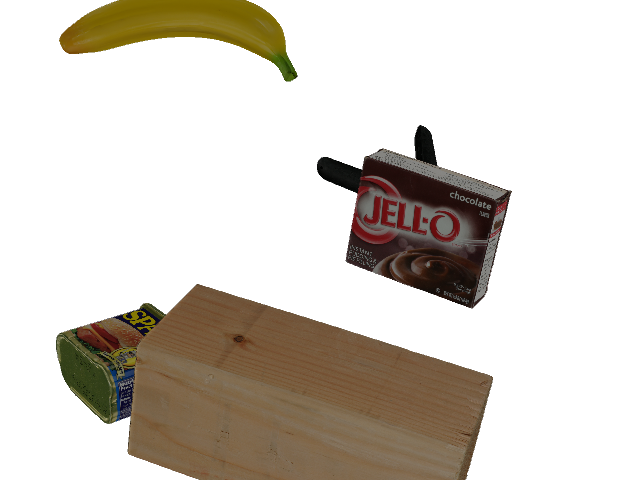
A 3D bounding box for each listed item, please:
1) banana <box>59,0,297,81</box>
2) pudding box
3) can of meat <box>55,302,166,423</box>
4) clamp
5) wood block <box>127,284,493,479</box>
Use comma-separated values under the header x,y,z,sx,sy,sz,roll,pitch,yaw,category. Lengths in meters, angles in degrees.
x,y,z,sx,sy,sz,roll,pitch,yaw,category
-0.114,-0.177,0.888,0.198,0.069,0.037,6,-34,0,banana
0.081,-0.011,0.816,0.114,0.090,0.039,19,27,21,pudding box
-0.157,0.099,0.871,0.083,0.057,0.102,-17,28,-34,can of meat
0.104,-0.045,1.196,0.164,0.210,0.036,-15,-37,-27,clamp
-0.007,0.111,0.676,0.206,0.090,0.090,17,29,14,wood block
